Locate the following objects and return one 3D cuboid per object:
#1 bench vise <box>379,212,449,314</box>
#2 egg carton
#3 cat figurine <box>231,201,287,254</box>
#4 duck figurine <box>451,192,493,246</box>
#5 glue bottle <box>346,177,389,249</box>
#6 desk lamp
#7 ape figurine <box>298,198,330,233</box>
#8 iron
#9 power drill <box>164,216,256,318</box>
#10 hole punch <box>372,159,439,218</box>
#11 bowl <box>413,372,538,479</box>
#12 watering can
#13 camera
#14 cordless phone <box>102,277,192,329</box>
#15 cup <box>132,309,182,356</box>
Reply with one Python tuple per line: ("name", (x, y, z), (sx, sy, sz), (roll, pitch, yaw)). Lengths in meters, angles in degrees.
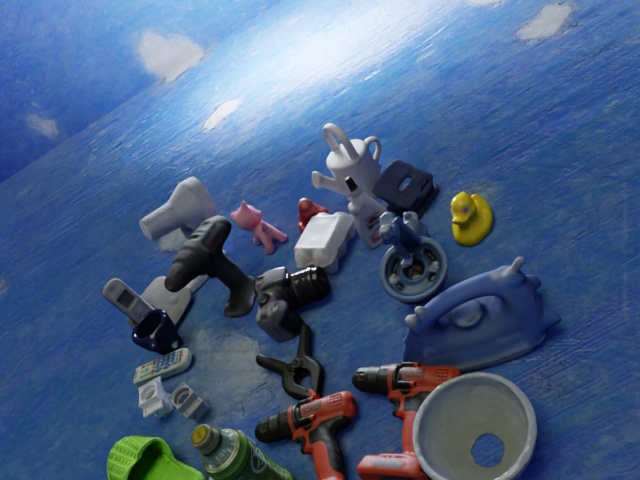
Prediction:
("bench vise", (0.141, 0.016, 0.984), (0.121, 0.220, 0.207), (-30, 37, 7))
("egg carton", (0.011, 0.004, 1.226), (0.107, 0.070, 0.150), (-2, 48, 37))
("cat figurine", (-0.154, -0.039, 1.363), (0.067, 0.118, 0.127), (-46, 38, -13))
("duck figurine", (0.275, -0.053, 1.068), (0.077, 0.086, 0.105), (2, 51, 40))
("glue bottle", (0.092, -0.061, 1.148), (0.078, 0.174, 0.037), (-37, 37, -2))
("desk lamp", (-0.320, -0.017, 1.388), (0.203, 0.214, 0.117), (-49, 39, -17))
("ape figurine", (-0.021, -0.056, 1.298), (0.077, 0.092, 0.076), (-27, 37, 12))
("iron", (0.219, 0.117, 0.878), (0.258, 0.142, 0.118), (-26, 38, 13))
("power drill", (-0.222, 0.069, 1.221), (0.075, 0.209, 0.229), (-13, 42, 27))
("hole punch", (0.180, -0.108, 1.199), (0.100, 0.091, 0.109), (13, 58, 46))
("bowl", (0.214, 0.269, 0.771), (0.167, 0.075, 0.167), (-21, 39, 19))
("watering can", (0.061, -0.174, 1.278), (0.100, 0.195, 0.173), (10, 55, 44))
("camera", (-0.056, 0.107, 1.140), (0.136, 0.101, 0.143), (-21, 39, 18))
("cordless phone", (-0.397, 0.129, 1.312), (0.093, 0.186, 0.148), (-2, 48, 37))
("cup", (-0.344, 0.219, 1.248), (0.091, 0.095, 0.117), (-36, 37, 0))
